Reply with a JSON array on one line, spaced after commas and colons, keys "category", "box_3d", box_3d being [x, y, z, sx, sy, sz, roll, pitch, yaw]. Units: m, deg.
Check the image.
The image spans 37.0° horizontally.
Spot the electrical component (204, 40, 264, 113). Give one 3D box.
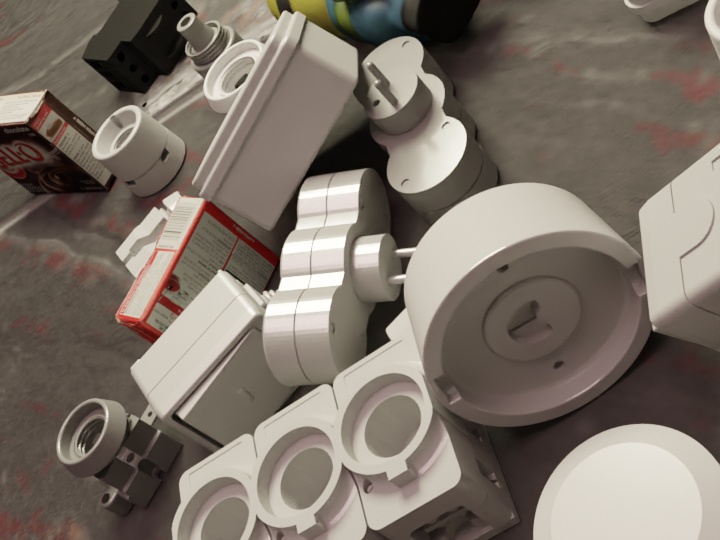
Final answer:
[{"category": "electrical component", "box_3d": [-0.071, -0.122, 0.747, 0.058, 0.057, 0.078, -49, 41, -1]}]

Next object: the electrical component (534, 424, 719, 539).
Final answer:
[{"category": "electrical component", "box_3d": [0.114, 0.106, 0.422, 0.080, 0.051, 0.080, -22, 48, 27]}]

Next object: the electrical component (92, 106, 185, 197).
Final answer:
[{"category": "electrical component", "box_3d": [-0.169, -0.091, 0.815, 0.055, 0.047, 0.055, -22, 48, 27]}]

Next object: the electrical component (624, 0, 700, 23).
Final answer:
[{"category": "electrical component", "box_3d": [0.187, -0.196, 0.584, 0.113, 0.057, 0.078, -24, 47, 26]}]

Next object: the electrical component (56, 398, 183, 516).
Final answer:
[{"category": "electrical component", "box_3d": [-0.145, 0.106, 0.639, 0.048, 0.055, 0.066, 15, 70, 45]}]

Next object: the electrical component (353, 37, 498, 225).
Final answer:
[{"category": "electrical component", "box_3d": [0.028, -0.093, 0.629, 0.052, 0.074, 0.138, -34, 43, 15]}]

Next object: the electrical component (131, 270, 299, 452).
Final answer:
[{"category": "electrical component", "box_3d": [-0.071, 0.051, 0.612, 0.096, 0.062, 0.061, -48, 41, 1]}]

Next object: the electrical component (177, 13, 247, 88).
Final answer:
[{"category": "electrical component", "box_3d": [-0.111, -0.167, 0.812, 0.043, 0.062, 0.043, -22, 47, 27]}]

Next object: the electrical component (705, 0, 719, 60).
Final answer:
[{"category": "electrical component", "box_3d": [0.199, -0.114, 0.520, 0.055, 0.047, 0.055, -22, 48, 27]}]

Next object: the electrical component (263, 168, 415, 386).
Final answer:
[{"category": "electrical component", "box_3d": [0.000, 0.000, 0.590, 0.074, 0.052, 0.138, -6, 48, 22]}]

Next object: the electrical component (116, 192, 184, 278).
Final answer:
[{"category": "electrical component", "box_3d": [-0.118, -0.014, 0.706, 0.057, 0.058, 0.078, -51, 40, 1]}]

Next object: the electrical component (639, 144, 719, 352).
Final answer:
[{"category": "electrical component", "box_3d": [0.166, 0.002, 0.436, 0.061, 0.096, 0.061, -46, 31, 48]}]

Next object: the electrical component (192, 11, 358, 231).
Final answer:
[{"category": "electrical component", "box_3d": [-0.049, -0.094, 0.660, 0.108, 0.056, 0.108, -58, 11, 18]}]

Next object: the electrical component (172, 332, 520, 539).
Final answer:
[{"category": "electrical component", "box_3d": [-0.013, 0.109, 0.520, 0.150, 0.062, 0.089, -34, 43, 16]}]

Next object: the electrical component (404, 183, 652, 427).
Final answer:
[{"category": "electrical component", "box_3d": [0.072, 0.011, 0.491, 0.108, 0.108, 0.060, -38, 37, 12]}]

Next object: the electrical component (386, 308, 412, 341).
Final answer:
[{"category": "electrical component", "box_3d": [0.045, 0.022, 0.553, 0.065, 0.044, 0.044, -47, 41, 9]}]
